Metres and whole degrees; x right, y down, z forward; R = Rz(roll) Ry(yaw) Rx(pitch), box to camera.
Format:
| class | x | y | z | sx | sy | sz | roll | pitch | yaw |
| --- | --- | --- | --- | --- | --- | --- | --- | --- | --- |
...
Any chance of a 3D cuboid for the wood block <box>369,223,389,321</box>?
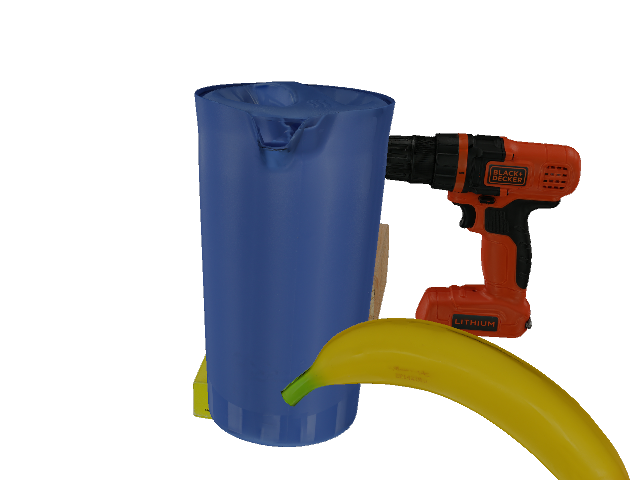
| class | x | y | z | sx | sy | sz | roll | pitch | yaw |
| --- | --- | --- | --- | --- | --- | --- | --- | --- | --- |
| wood block | 0.032 | 0.053 | 1.342 | 0.091 | 0.090 | 0.206 | 4 | 22 | 7 |

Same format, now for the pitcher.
| class | x | y | z | sx | sy | sz | roll | pitch | yaw |
| --- | --- | --- | --- | --- | --- | --- | --- | --- | --- |
| pitcher | -0.020 | 0.010 | 0.750 | 0.148 | 0.243 | 0.145 | -10 | 21 | -38 |

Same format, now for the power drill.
| class | x | y | z | sx | sy | sz | roll | pitch | yaw |
| --- | --- | --- | --- | --- | --- | --- | --- | --- | --- |
| power drill | 0.132 | -0.006 | 0.969 | 0.184 | 0.188 | 0.057 | 5 | 26 | 2 |

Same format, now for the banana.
| class | x | y | z | sx | sy | sz | roll | pitch | yaw |
| --- | --- | --- | --- | --- | --- | --- | --- | --- | --- |
| banana | 0.081 | 0.086 | 0.571 | 0.198 | 0.070 | 0.037 | 19 | 10 | 12 |

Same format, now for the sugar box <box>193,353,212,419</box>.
| class | x | y | z | sx | sy | sz | roll | pitch | yaw |
| --- | --- | --- | --- | --- | --- | --- | --- | --- | --- |
| sugar box | -0.049 | 0.095 | 0.970 | 0.093 | 0.048 | 0.176 | 7 | 34 | 6 |
